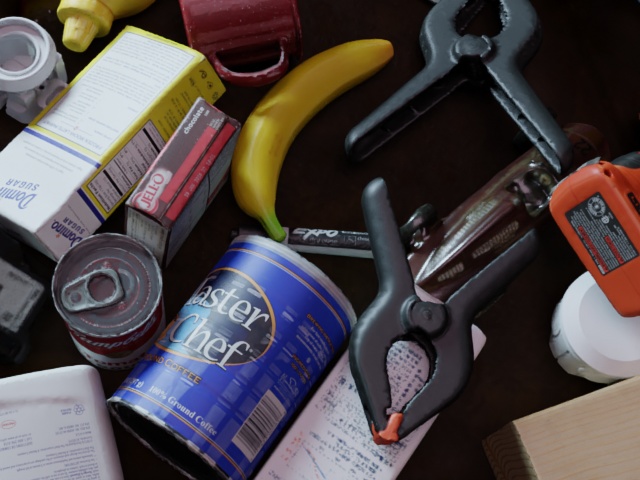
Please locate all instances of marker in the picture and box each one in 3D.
[{"bbox_3d":[-0.005,0.001,0.779,0.121,0.020,0.020,5,71,-5],"label":"marker"}]

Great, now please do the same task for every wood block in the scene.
[{"bbox_3d":[0.229,0.138,0.720,0.206,0.090,0.091,-18,74,-11],"label":"wood block"}]

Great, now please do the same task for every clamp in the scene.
[{"bbox_3d":[0.126,-0.130,0.807,0.165,0.036,0.209,11,57,20],"label":"clamp"},{"bbox_3d":[0.075,0.049,0.678,0.120,0.039,0.171,9,74,4],"label":"clamp"}]

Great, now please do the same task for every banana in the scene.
[{"bbox_3d":[-0.015,-0.088,0.799,0.069,0.037,0.197,32,67,-4],"label":"banana"}]

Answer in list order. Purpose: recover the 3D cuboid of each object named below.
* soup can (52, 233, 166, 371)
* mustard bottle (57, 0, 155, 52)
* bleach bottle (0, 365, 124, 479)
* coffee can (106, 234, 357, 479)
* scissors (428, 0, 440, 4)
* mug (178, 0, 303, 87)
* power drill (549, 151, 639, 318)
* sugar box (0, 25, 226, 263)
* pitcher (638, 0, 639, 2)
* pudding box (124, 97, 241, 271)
[{"bbox_3d":[-0.137,0.044,0.706,0.068,0.102,0.068,2,71,-6],"label":"soup can"},{"bbox_3d":[-0.158,-0.230,0.821,0.096,0.058,0.191,21,69,-17],"label":"mustard bottle"},{"bbox_3d":[-0.164,0.211,0.667,0.102,0.068,0.251,-10,74,-13],"label":"bleach bottle"},{"bbox_3d":[-0.056,0.081,0.698,0.103,0.103,0.140,34,68,6],"label":"coffee can"},{"bbox_3d":[0.003,-0.240,0.866,0.096,0.016,0.202,-37,78,-15],"label":"scissors"},{"bbox_3d":[-0.059,-0.162,0.792,0.081,0.093,0.117,-13,65,-5],"label":"mug"},{"bbox_3d":[0.260,-0.013,0.761,0.187,0.057,0.184,-25,77,-42],"label":"power drill"},{"bbox_3d":[-0.158,-0.071,0.757,0.093,0.048,0.176,26,69,38],"label":"sugar box"},{"bbox_3d":[0.300,-0.237,0.838,0.243,0.149,0.145,39,108,11],"label":"pitcher"},{"bbox_3d":[-0.097,-0.035,0.732,0.039,0.114,0.090,32,71,1],"label":"pudding box"}]
